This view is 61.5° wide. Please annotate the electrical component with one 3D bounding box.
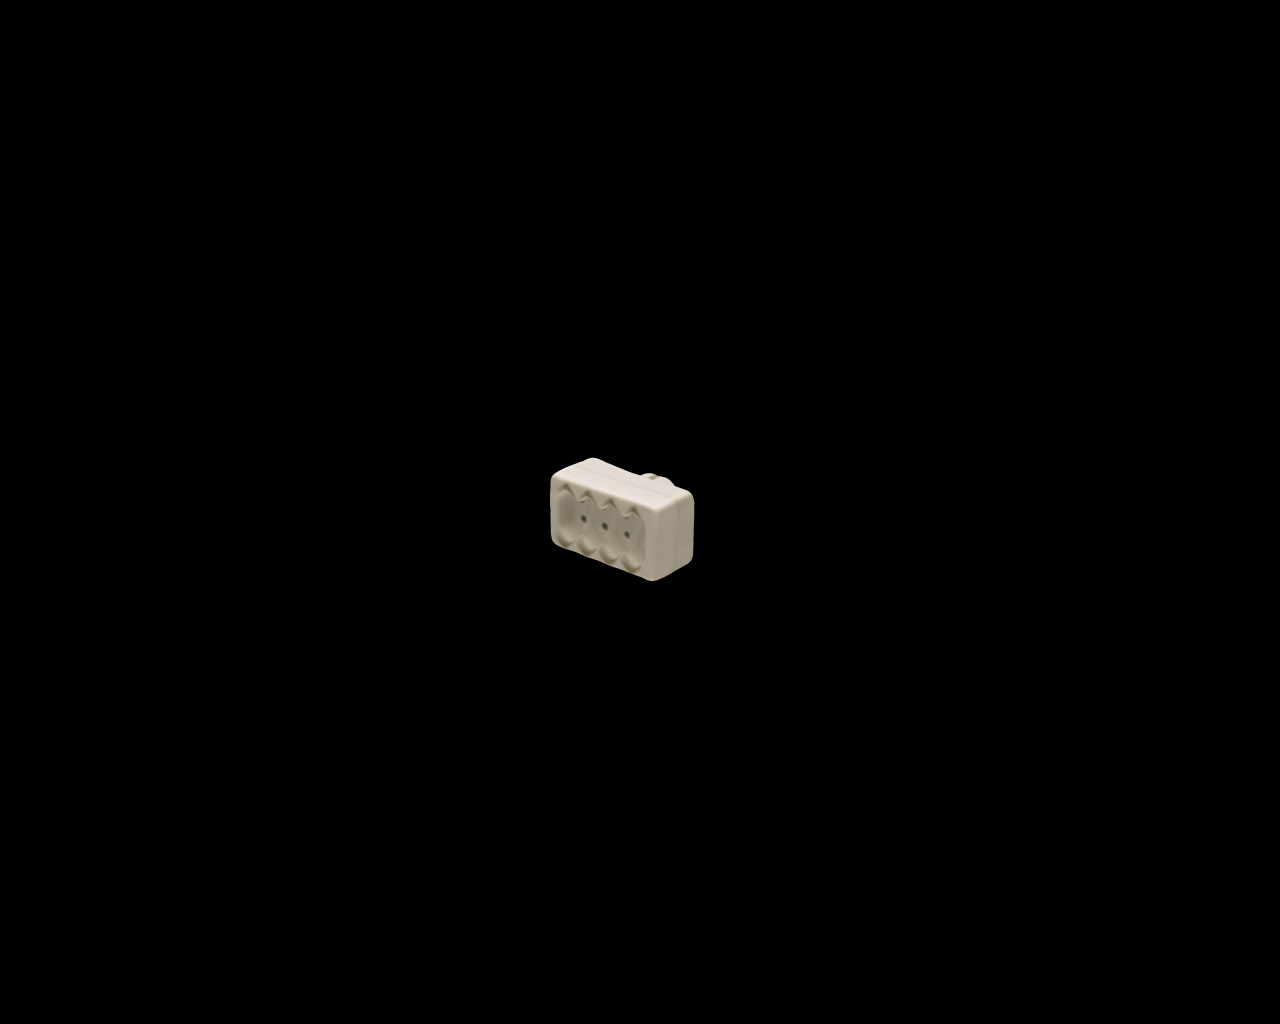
[{"bbox_3d":[0.001,-0.003,0.650,0.083,0.047,0.076,20,32,36],"label":"electrical component"}]
